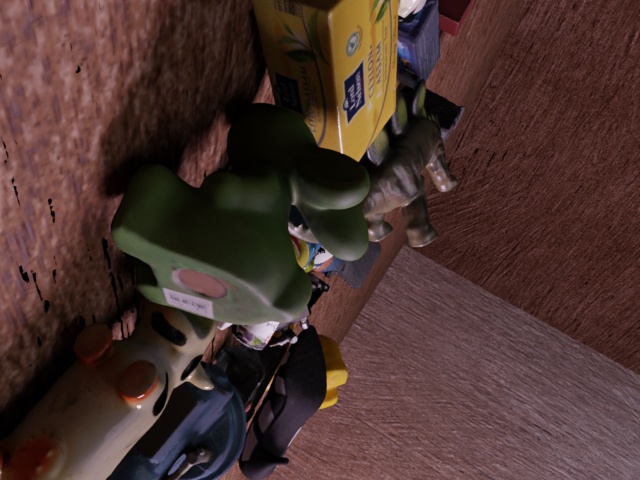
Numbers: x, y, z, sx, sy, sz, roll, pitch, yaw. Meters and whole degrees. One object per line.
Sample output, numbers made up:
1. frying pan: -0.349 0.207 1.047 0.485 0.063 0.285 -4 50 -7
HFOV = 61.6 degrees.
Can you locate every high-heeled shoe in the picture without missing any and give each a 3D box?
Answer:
1. high-heeled shoe: -0.067 0.266 0.889 0.145 0.086 0.249 -24 -136 53

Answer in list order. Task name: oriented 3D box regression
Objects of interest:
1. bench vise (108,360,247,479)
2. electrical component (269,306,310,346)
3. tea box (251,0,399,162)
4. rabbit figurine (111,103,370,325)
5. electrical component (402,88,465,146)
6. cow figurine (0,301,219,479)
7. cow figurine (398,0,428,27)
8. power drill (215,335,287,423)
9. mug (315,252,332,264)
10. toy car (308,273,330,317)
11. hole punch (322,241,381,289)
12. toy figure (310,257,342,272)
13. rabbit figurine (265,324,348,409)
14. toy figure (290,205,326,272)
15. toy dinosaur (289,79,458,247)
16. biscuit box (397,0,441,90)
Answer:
1. bench vise: -0.154 0.227 0.572 0.223 0.129 0.240 -61 161 -5
2. electrical component: -0.052 0.114 0.815 0.078 0.045 0.102 -18 129 -16
3. tea box: 0.012 -0.143 0.429 0.098 0.068 0.169 -56 159 -23
4. rabbit figurine: -0.042 -0.035 0.386 0.121 0.159 0.170 83 22 -56
5. electrical component: 0.179 -0.211 0.943 0.134 0.115 0.058 -52 164 -43
6. cow figurine: -0.148 0.116 0.405 0.195 0.085 0.127 -51 168 -26
7. cow figurine: 0.063 -0.233 0.509 0.167 0.068 0.098 -52 172 -33
8. power drill: -0.131 0.243 0.821 0.232 0.086 0.207 -58 165 -16
9. mug: -0.002 -0.002 0.769 0.109 0.081 0.107 -59 177 -30
10. toy car: -0.033 0.093 0.935 0.073 0.056 0.201 -54 168 2
11. hole punch: 0.045 0.021 1.065 0.142 0.092 0.115 -56 138 -11
12. toy figure: -0.004 0.028 0.894 0.064 0.058 0.154 -67 164 4
13. rabbit figurine: -0.052 0.221 0.977 0.121 0.173 0.162 107 -28 -50
14. toy figure: -0.048 0.016 0.604 0.180 0.082 0.089 -50 163 -52
15. toy dinosaur: 0.086 -0.091 0.698 0.471 0.105 0.198 -54 131 -49
16. biscuit box: 0.114 -0.254 0.688 0.062 0.059 0.202 -61 169 6
